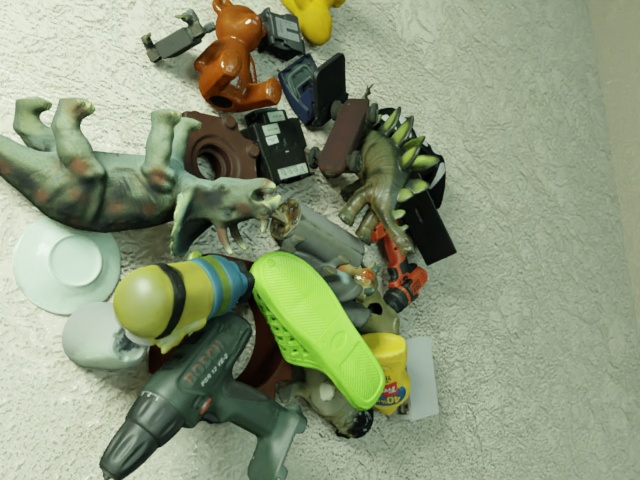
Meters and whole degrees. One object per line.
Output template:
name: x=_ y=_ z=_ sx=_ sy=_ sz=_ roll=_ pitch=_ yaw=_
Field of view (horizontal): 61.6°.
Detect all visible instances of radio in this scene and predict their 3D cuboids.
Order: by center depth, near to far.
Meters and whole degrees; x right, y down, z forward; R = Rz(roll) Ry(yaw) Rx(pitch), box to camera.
radio: x=0.202 y=-0.072 z=1.129 sx=0.229 sy=0.073 sz=0.131 roll=63 pitch=11 yaw=-14

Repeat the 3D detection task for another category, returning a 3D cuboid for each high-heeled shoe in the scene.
high-heeled shoe: x=0.195 y=-0.175 z=1.185 sx=0.145 sy=0.086 sz=0.248 roll=-20 pitch=90 yaw=-43

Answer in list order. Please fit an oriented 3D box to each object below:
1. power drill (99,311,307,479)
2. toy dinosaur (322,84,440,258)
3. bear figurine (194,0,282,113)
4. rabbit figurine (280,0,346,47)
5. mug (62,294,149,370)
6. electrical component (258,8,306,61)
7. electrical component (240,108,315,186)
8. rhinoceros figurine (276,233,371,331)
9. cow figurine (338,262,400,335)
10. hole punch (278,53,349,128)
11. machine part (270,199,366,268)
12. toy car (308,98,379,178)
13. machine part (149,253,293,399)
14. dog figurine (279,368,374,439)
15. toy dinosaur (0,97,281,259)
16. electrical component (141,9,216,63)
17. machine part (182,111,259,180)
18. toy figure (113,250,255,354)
power drill: x=-0.124 y=0.219 z=0.652 sx=0.207 sy=0.086 sz=0.232 roll=42 pitch=53 yaw=-20
toy dinosaur: x=0.107 y=-0.147 z=1.003 sx=0.105 sy=0.198 sz=0.472 roll=44 pitch=20 yaw=-42
bear figurine: x=-0.123 y=-0.306 z=0.865 sx=0.120 sy=0.132 sz=0.196 roll=28 pitch=67 yaw=-38
rabbit figurine: x=-0.002 y=-0.469 z=1.040 sx=0.162 sy=0.122 sz=0.173 roll=13 pitch=90 yaw=-40
mug: x=-0.242 y=0.107 z=0.645 sx=0.080 sy=0.107 sz=0.109 roll=44 pitch=61 yaw=-34
electrical component: x=-0.062 y=-0.375 z=0.999 sx=0.119 sy=0.048 sz=0.074 roll=2 pitch=79 yaw=-43
electrical component: x=-0.079 y=-0.158 z=0.920 sx=0.115 sy=0.058 sz=0.134 roll=-20 pitch=95 yaw=-48
rhinoceros figurine: x=-0.002 y=0.073 z=0.851 sx=0.190 sy=0.112 sz=0.073 roll=32 pitch=25 yaw=3
cow figurine: x=0.078 y=0.113 z=0.953 sx=0.194 sy=0.127 sz=0.085 roll=50 pitch=42 yaw=-29
hole punch: x=-0.011 y=-0.285 z=1.013 sx=0.142 sy=0.092 sz=0.115 roll=-52 pitch=146 yaw=-42
machine part: x=-0.002 y=-0.003 z=0.943 sx=0.243 sy=0.079 sz=0.079 roll=29 pitch=61 yaw=-37
toy car: x=0.047 y=-0.185 z=0.961 sx=0.053 sy=0.089 sz=0.202 roll=75 pitch=27 yaw=-46
machine part: x=-0.135 y=0.130 z=0.771 sx=0.201 sy=0.087 sz=0.201 roll=16 pitch=70 yaw=-41
dog figurine: x=0.030 y=0.233 z=0.916 sx=0.190 sy=0.121 sz=0.172 roll=46 pitch=53 yaw=-46
toy dinosaur: x=-0.259 y=-0.070 z=0.661 sx=0.405 sy=0.131 sz=0.192 roll=2 pitch=95 yaw=-18
electrical component: x=-0.213 y=-0.302 z=0.798 sx=0.045 sy=0.102 sz=0.078 roll=62 pitch=21 yaw=-20
machine part: x=-0.170 y=-0.110 z=0.817 sx=0.179 sy=0.056 sz=0.179 roll=12 pitch=73 yaw=-42
toy figure: x=-0.153 y=0.058 z=0.620 sx=0.180 sy=0.082 sz=0.089 roll=-17 pitch=124 yaw=-49
